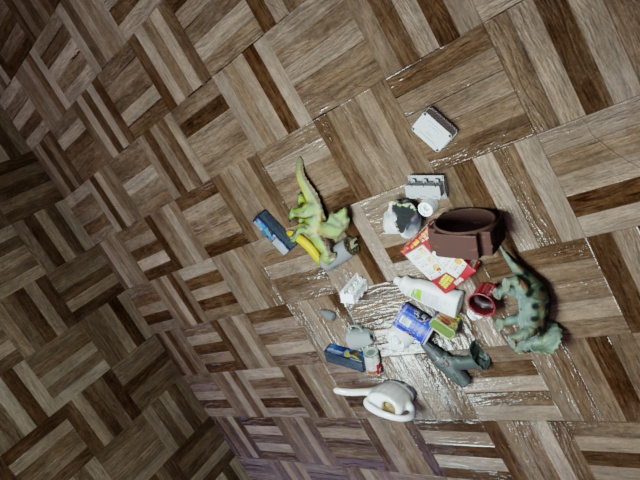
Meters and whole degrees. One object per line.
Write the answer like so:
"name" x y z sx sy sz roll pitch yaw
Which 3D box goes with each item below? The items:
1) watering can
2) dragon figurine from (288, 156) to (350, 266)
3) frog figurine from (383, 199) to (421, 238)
"watering can" 0.248 0.647 2.138 0.349 0.103 0.226 16 18 32
"dragon figurine" 0.006 -0.096 1.917 0.243 0.405 0.123 10 19 26
"frog figurine" 0.278 -0.066 1.748 0.123 0.139 0.157 -34 -14 -7
